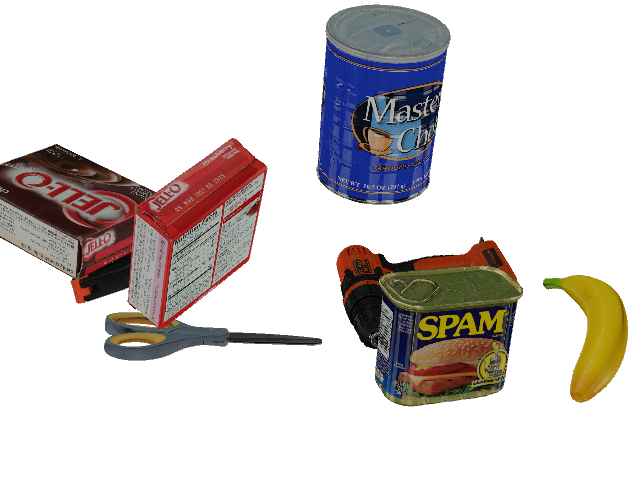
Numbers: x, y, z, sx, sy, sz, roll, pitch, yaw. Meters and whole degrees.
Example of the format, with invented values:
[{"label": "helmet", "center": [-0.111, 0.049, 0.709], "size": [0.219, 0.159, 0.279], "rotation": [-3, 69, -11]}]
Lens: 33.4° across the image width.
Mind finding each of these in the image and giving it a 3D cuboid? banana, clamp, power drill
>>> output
[{"label": "banana", "center": [0.263, 0.085, 1.028], "size": [0.070, 0.037, 0.197], "rotation": [-29, 23, 18]}, {"label": "clamp", "center": [-0.203, 0.017, 1.185], "size": [0.120, 0.039, 0.171], "rotation": [-4, 28, 30]}, {"label": "power drill", "center": [0.116, 0.055, 1.172], "size": [0.187, 0.057, 0.184], "rotation": [-4, 28, -6]}]

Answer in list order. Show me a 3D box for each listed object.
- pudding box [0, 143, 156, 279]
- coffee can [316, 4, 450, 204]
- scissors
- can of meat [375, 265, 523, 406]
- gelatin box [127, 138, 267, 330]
[{"label": "pudding box", "center": [-0.179, -0.023, 0.752], "size": [0.114, 0.039, 0.089], "rotation": [23, 30, 25]}, {"label": "coffee can", "center": [0.051, -0.117, 0.915], "size": [0.103, 0.140, 0.103], "rotation": [3, 35, -2]}, {"label": "scissors", "center": [-0.107, 0.093, 0.967], "size": [0.202, 0.016, 0.096], "rotation": [7, 18, 12]}, {"label": "can of meat", "center": [0.092, 0.070, 0.785], "size": [0.102, 0.084, 0.057], "rotation": [-4, 24, -18]}, {"label": "gelatin box", "center": [-0.068, -0.003, 0.576], "size": [0.030, 0.089, 0.073], "rotation": [38, 55, 17]}]
